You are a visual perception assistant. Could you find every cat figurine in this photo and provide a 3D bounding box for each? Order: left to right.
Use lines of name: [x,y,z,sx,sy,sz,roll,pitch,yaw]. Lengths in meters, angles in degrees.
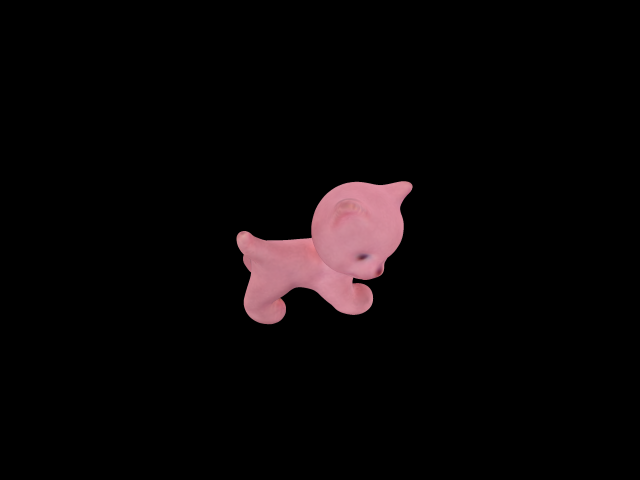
cat figurine: [0.004,0.001,0.400,0.128,0.118,0.067,-8,58,-4]
